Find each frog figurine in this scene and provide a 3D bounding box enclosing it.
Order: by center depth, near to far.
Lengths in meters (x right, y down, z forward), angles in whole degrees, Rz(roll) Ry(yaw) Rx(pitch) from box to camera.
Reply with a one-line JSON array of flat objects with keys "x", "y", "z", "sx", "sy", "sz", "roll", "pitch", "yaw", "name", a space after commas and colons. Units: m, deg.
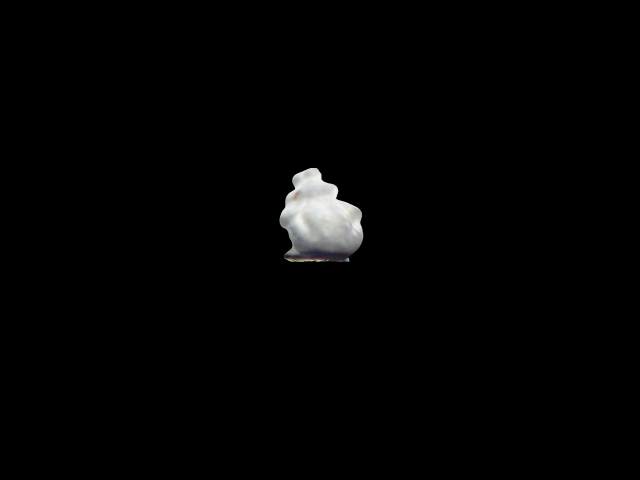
[{"x": 0.003, "y": -0.043, "z": 0.850, "sx": 0.137, "sy": 0.160, "sz": 0.122, "roll": 0, "pitch": -3, "yaw": 0, "name": "frog figurine"}]
